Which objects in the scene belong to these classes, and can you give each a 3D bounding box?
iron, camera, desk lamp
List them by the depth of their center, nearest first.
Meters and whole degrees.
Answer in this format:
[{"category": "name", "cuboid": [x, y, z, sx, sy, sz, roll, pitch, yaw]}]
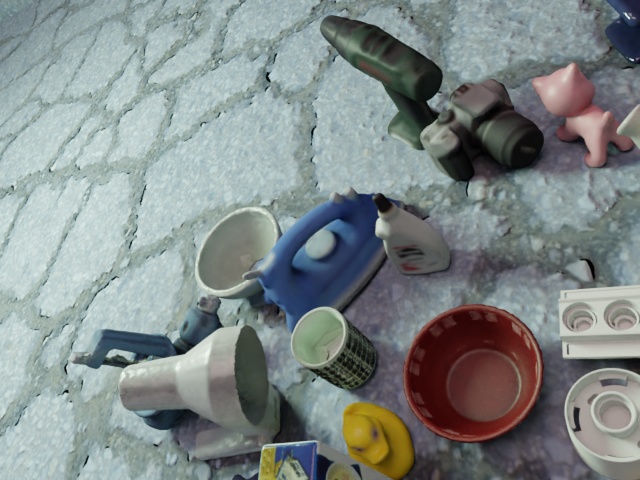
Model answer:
[{"category": "desk lamp", "cuboid": [-0.135, 0.203, 0.736, 0.202, 0.214, 0.118, -19, 50, 22]}, {"category": "camera", "cuboid": [0.234, -0.153, 0.815, 0.143, 0.101, 0.136, -42, 45, 2]}, {"category": "iron", "cuboid": [0.008, 0.003, 0.831, 0.258, 0.142, 0.118, -47, 45, -3]}]

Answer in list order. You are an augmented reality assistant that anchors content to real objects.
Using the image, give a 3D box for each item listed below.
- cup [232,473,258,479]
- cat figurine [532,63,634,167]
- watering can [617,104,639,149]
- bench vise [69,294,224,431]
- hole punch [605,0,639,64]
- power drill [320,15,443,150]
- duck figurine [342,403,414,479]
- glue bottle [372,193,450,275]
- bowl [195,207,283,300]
[{"category": "cup", "cuboid": [-0.046, 0.320, 0.676, 0.117, 0.095, 0.092, 17, 70, 41]}, {"category": "cat figurine", "cuboid": [0.339, -0.174, 0.746, 0.067, 0.118, 0.127, -36, 46, 8]}, {"category": "watering can", "cuboid": [0.397, -0.091, 0.593, 0.172, 0.195, 0.101, 8, 65, 38]}, {"category": "bench vise", "cuboid": [-0.242, 0.157, 0.837, 0.121, 0.220, 0.207, 6, 63, 37]}, {"category": "hole punch", "cuboid": [0.452, -0.320, 0.790, 0.101, 0.091, 0.108, -26, 48, 17]}, {"category": "power drill", "cuboid": [0.110, -0.243, 0.887, 0.075, 0.209, 0.228, -47, 46, -3]}, {"category": "duck figurine", "cuboid": [0.055, 0.230, 0.676, 0.077, 0.086, 0.104, -45, 45, -1]}, {"category": "glue bottle", "cuboid": [0.108, -0.010, 0.749, 0.078, 0.174, 0.037, -13, 53, 27]}, {"category": "bowl", "cuboid": [-0.120, 0.033, 0.944, 0.167, 0.075, 0.167, -18, 51, 24]}]
